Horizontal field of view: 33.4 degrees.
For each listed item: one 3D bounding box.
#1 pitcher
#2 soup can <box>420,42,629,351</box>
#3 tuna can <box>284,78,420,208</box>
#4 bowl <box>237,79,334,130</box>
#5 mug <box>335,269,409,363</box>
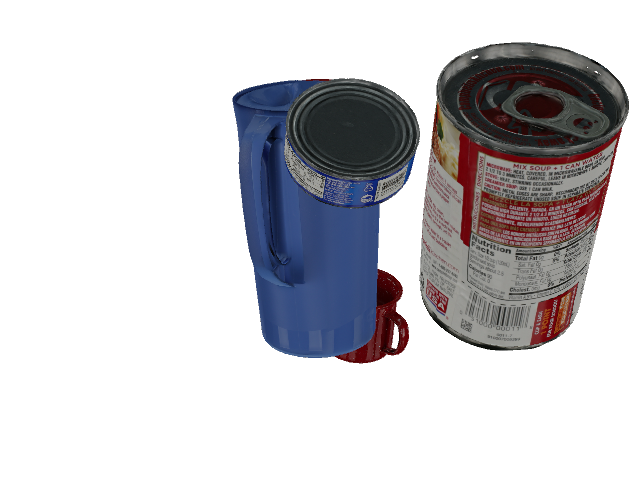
[{"bbox_3d":[-0.012,-0.018,0.964,0.149,0.243,0.145,-9,20,-17],"label":"pitcher"},{"bbox_3d":[0.075,-0.015,0.412,0.068,0.102,0.068,0,42,0],"label":"soup can"},{"bbox_3d":[0.019,-0.062,0.689,0.086,0.086,0.034,0,-37,-6],"label":"tuna can"},{"bbox_3d":[-0.009,-0.114,1.176,0.162,0.055,0.162,-3,39,3],"label":"bowl"},{"bbox_3d":[0.054,0.092,1.226,0.117,0.081,0.093,26,36,34],"label":"mug"}]
